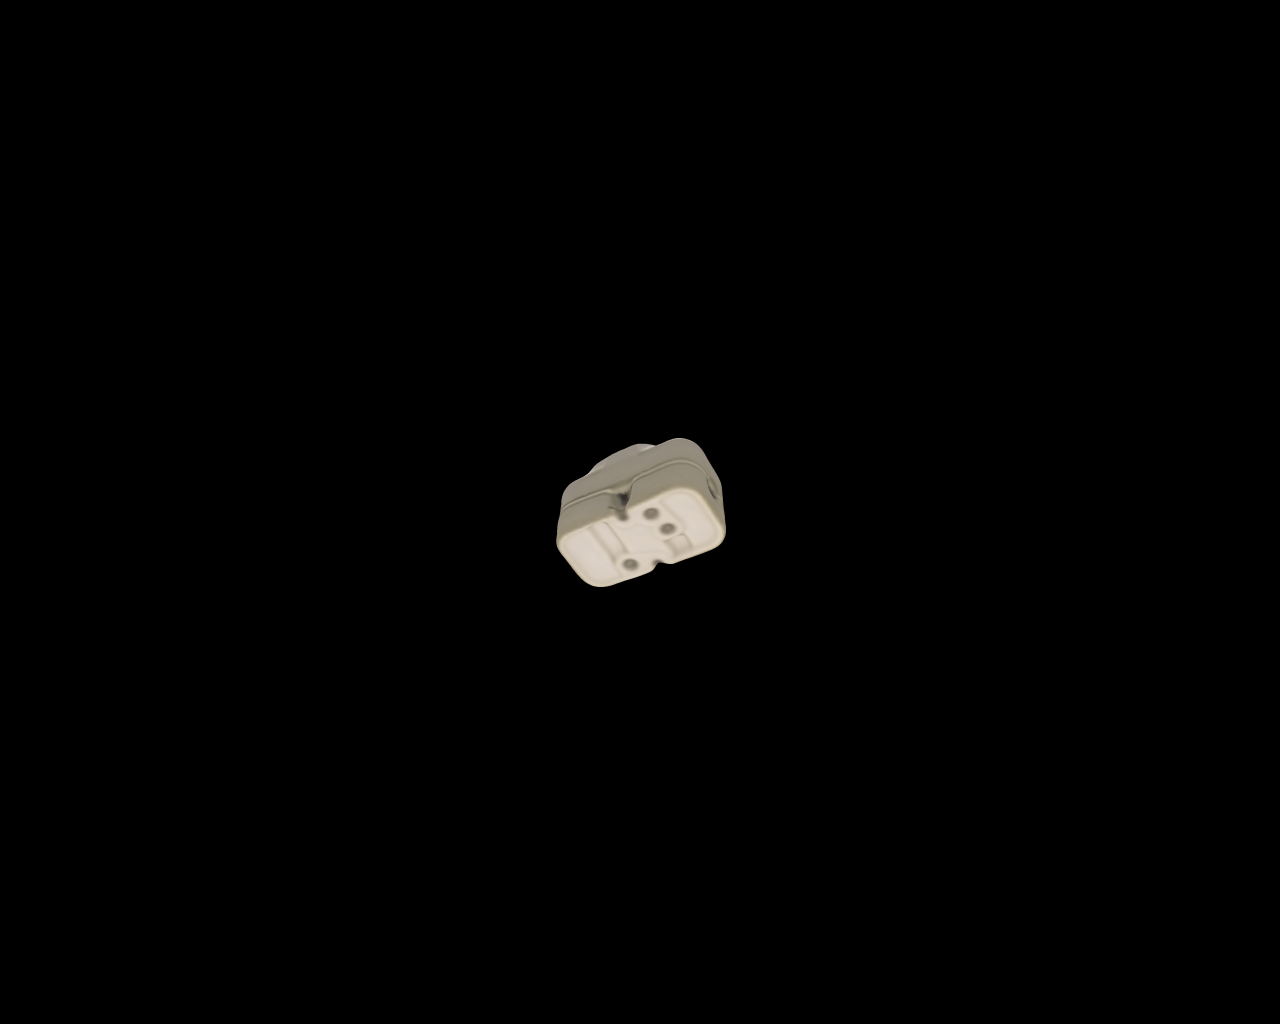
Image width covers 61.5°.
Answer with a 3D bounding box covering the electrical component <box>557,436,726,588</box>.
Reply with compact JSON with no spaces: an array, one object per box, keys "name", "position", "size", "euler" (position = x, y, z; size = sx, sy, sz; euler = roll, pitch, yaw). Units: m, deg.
[{"name":"electrical component","position":[0.001,-0.003,0.650],"size":[0.095,0.053,0.059],"euler":[-22,38,18]}]
